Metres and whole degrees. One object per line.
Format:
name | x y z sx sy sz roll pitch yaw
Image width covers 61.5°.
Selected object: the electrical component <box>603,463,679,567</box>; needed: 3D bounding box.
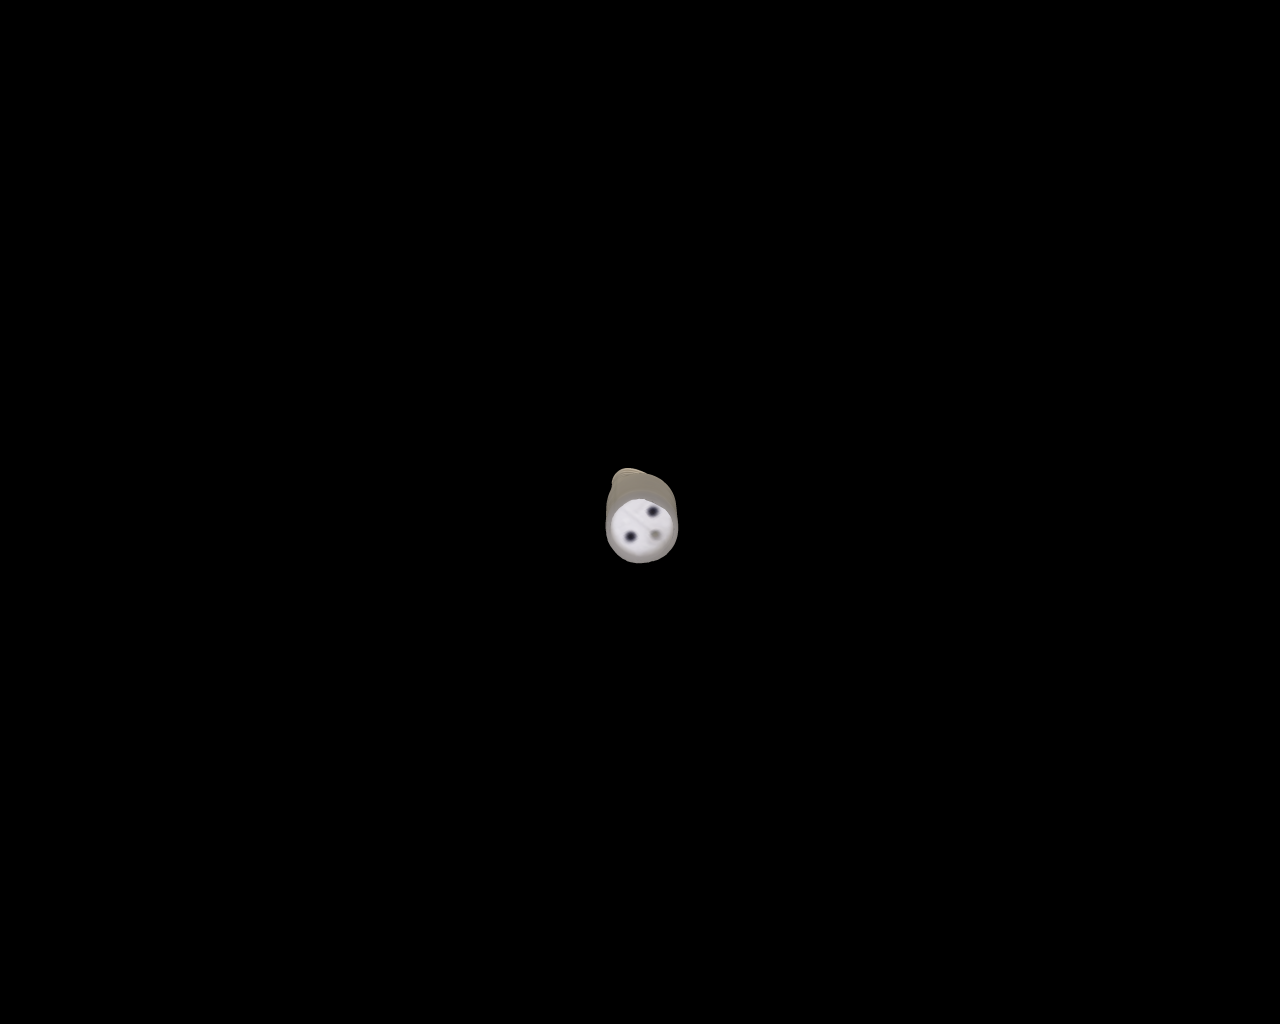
electrical component | 0.001 -0.003 0.650 0.043 0.043 0.081 0 21 0
